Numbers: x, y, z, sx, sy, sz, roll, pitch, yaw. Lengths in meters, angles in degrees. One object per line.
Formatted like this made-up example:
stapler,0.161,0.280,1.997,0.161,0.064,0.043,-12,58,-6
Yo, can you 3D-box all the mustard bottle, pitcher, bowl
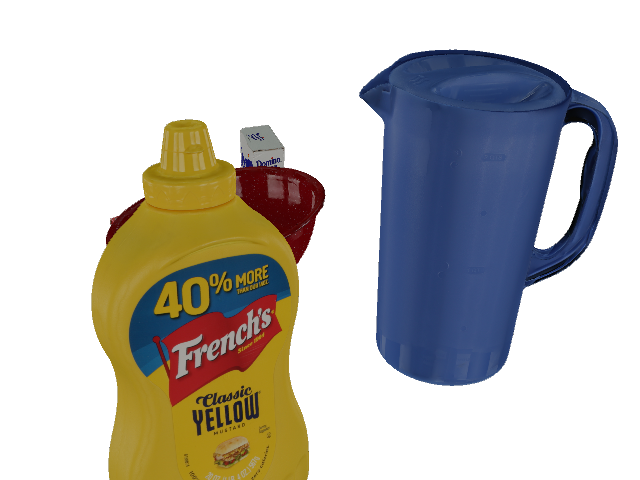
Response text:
mustard bottle,-0.055,0.039,0.492,0.096,0.192,0.058,-12,22,-26
pitcher,0.116,-0.014,0.813,0.144,0.243,0.149,-19,35,-36
bowl,-0.071,0.002,0.781,0.162,0.055,0.162,-10,26,5

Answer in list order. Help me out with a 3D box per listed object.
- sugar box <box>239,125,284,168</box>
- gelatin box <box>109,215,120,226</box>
sugar box,-0.072,-0.046,1.328,0.048,0.176,0.093,-9,25,-12
gelatin box,-0.139,-0.004,0.986,0.073,0.030,0.089,-24,42,-39
